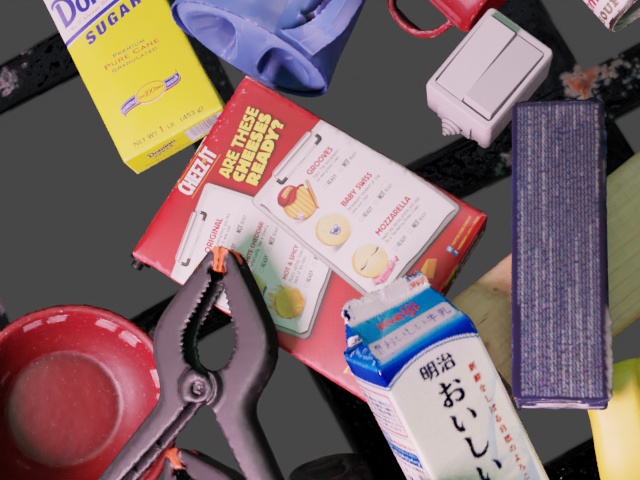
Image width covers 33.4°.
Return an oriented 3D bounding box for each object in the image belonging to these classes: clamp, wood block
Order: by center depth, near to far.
[{"bbox_3d":[-0.088,0.110,0.755,0.165,0.036,0.210,-3,80,19],"label":"clamp"},{"bbox_3d":[-0.060,0.219,0.758,0.120,0.039,0.171,-26,67,12],"label":"clamp"},{"bbox_3d":[0.198,0.024,0.772,0.206,0.091,0.090,-39,78,-1],"label":"wood block"}]

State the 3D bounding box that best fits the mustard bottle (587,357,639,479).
[{"bbox_3d":[0.224,0.179,0.733,0.058,0.096,0.191,-12,76,22],"label":"mustard bottle"}]

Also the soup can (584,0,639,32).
[{"bbox_3d":[0.219,-0.221,0.825,0.068,0.068,0.102,-37,78,-1],"label":"soup can"}]

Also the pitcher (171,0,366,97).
[{"bbox_3d":[0.002,-0.242,0.822,0.149,0.145,0.243,24,81,14],"label":"pitcher"}]

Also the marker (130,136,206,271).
[{"bbox_3d":[-0.116,-0.029,0.857,0.020,0.020,0.121,31,85,11],"label":"marker"}]

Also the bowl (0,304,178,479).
[{"bbox_3d":[-0.189,0.129,0.802,0.162,0.055,0.162,1,86,-20],"label":"bowl"}]

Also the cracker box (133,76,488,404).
[{"bbox_3d":[-0.005,0.001,0.812,0.214,0.072,0.164,31,85,12],"label":"cracker box"}]

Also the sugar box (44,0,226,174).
[{"bbox_3d":[-0.152,-0.153,0.872,0.093,0.048,0.176,-29,79,1],"label":"sugar box"}]

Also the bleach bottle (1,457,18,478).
[{"bbox_3d":[-0.251,0.208,0.811,0.102,0.068,0.251,-42,80,-1],"label":"bleach bottle"}]

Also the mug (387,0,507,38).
[{"bbox_3d":[0.104,-0.209,0.831,0.081,0.093,0.117,46,104,7],"label":"mug"}]
